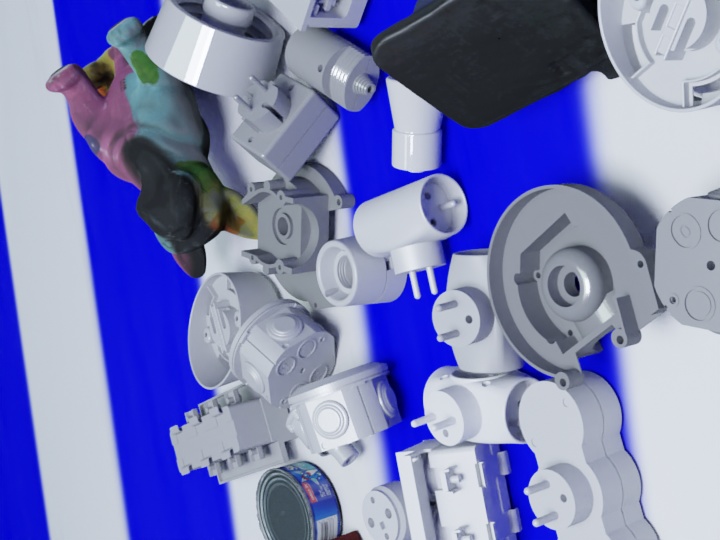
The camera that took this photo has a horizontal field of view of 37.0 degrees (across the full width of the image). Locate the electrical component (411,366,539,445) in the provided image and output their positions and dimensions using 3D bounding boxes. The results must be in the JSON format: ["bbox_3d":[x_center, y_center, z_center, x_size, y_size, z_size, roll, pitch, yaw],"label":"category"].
[{"bbox_3d":[0.070,0.092,0.711,0.077,0.079,0.044,3,103,51],"label":"electrical component"}]

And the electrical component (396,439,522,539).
[{"bbox_3d":[0.073,0.178,0.736,0.063,0.079,0.121,-12,88,30],"label":"electrical component"}]

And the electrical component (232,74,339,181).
[{"bbox_3d":[-0.068,-0.120,0.827,0.065,0.077,0.047,-52,48,-2],"label":"electrical component"}]

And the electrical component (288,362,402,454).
[{"bbox_3d":[-0.011,0.104,0.816,0.080,0.080,0.051,-26,81,51],"label":"electrical component"}]

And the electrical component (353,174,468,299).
[{"bbox_3d":[0.039,-0.020,0.756,0.077,0.044,0.079,-18,83,52],"label":"electrical component"}]

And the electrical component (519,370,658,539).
[{"bbox_3d":[0.128,0.134,0.651,0.052,0.074,0.138,-23,79,51],"label":"electrical component"}]

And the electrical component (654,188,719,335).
[{"bbox_3d":[0.196,-0.005,0.556,0.080,0.051,0.080,13,107,50],"label":"electrical component"}]

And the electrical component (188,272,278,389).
[{"bbox_3d":[-0.112,0.050,0.945,0.099,0.064,0.099,14,108,50],"label":"electrical component"}]

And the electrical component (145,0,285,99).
[{"bbox_3d":[-0.113,-0.190,0.868,0.108,0.108,0.060,46,124,36],"label":"electrical component"}]

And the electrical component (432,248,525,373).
[{"bbox_3d":[0.073,0.028,0.695,0.044,0.079,0.077,2,98,40],"label":"electrical component"}]

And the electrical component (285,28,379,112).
[{"bbox_3d":[-0.016,-0.149,0.801,0.081,0.043,0.043,40,126,40],"label":"electrical component"}]

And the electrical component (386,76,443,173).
[{"bbox_3d":[0.040,-0.100,0.743,0.044,0.044,0.065,23,119,47],"label":"electrical component"}]

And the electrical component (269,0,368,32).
[{"bbox_3d":[-0.053,-0.273,0.809,0.186,0.060,0.105,50,132,34],"label":"electrical component"}]

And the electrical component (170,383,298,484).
[{"bbox_3d":[-0.119,0.149,0.974,0.121,0.063,0.078,-29,74,50],"label":"electrical component"}]

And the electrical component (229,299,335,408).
[{"bbox_3d":[-0.062,0.068,0.874,0.051,0.080,0.080,37,125,35],"label":"electrical component"}]

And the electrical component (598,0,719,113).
[{"bbox_3d":[0.171,-0.131,0.551,0.099,0.064,0.099,14,108,50],"label":"electrical component"}]

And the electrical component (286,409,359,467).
[{"bbox_3d":[-0.026,0.131,0.870,0.062,0.048,0.048,48,132,25],"label":"electrical component"}]

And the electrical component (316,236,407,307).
[{"bbox_3d":[0.000,0.000,0.807,0.055,0.047,0.055,14,108,50],"label":"electrical component"}]

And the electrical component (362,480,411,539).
[{"bbox_3d":[0.036,0.175,0.791,0.045,0.055,0.045,14,108,50],"label":"electrical component"}]
